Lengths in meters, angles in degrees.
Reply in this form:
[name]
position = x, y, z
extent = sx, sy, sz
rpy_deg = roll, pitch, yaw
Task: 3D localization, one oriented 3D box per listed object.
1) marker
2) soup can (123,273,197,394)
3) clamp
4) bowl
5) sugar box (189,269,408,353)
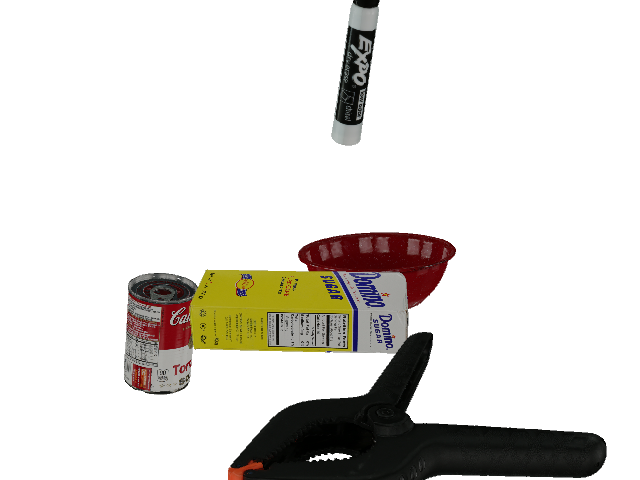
[marker]
position = 0.023, -0.114, 0.648
extent = 0.020, 0.121, 0.020
rpy_deg = 5, 35, -4
[soup can]
position = -0.158, 0.092, 1.051
extent = 0.068, 0.102, 0.068
rpy_deg = 6, 20, -2
[clamp]
position = 0.035, 0.109, 0.620
extent = 0.209, 0.036, 0.165
rpy_deg = -9, 24, -26
[bowl]
position = 0.059, 0.035, 1.093
extent = 0.162, 0.055, 0.162
rpy_deg = -3, 13, 0
[sugar box]
position = -0.015, 0.057, 0.893
extent = 0.176, 0.048, 0.093
rpy_deg = -2, 18, 3
